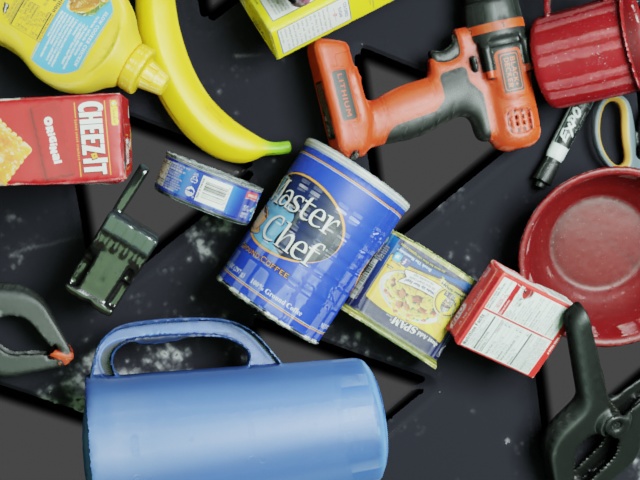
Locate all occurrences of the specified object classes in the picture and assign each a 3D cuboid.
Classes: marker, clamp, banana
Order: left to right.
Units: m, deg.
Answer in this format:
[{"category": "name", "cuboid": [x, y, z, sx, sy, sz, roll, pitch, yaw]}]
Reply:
[{"category": "clamp", "cuboid": [-0.291, 0.071, 0.885, 0.171, 0.039, 0.120, 35, 91, -10]}, {"category": "banana", "cuboid": [-0.107, -0.136, 0.897, 0.069, 0.037, 0.198, -38, 100, -18]}, {"category": "marker", "cuboid": [0.223, -0.101, 0.953, 0.020, 0.020, 0.121, 27, 90, -10]}, {"category": "clamp", "cuboid": [0.263, 0.150, 0.941, 0.164, 0.036, 0.210, 5, 117, -16]}]

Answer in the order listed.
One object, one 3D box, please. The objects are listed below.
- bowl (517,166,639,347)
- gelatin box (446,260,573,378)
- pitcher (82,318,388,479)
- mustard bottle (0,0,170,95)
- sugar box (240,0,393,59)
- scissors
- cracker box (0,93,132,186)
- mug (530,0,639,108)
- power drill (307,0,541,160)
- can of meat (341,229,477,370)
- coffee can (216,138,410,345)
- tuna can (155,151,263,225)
[{"category": "bowl", "cuboid": [0.251, 0.010, 0.939, 0.162, 0.055, 0.162, 1, 105, 2]}, {"category": "gelatin box", "cuboid": [0.162, 0.067, 0.902, 0.089, 0.030, 0.073, 25, 105, -23]}, {"category": "pitcher", "cuboid": [-0.073, 0.154, 0.883, 0.242, 0.145, 0.149, -6, 132, -11]}, {"category": "mustard bottle", "cuboid": [-0.206, -0.173, 0.854, 0.191, 0.058, 0.096, 31, 88, -2]}, {"category": "sugar box", "cuboid": [0.020, -0.229, 0.882, 0.176, 0.048, 0.093, -26, 63, -7]}, {"category": "scissors", "cuboid": [0.300, -0.041, 0.972, 0.096, 0.016, 0.202, -21, 103, -10]}, {"category": "cracker box", "cuboid": [-0.253, -0.071, 0.815, 0.213, 0.164, 0.072, -4, 97, -8]}, {"category": "mug", "cuboid": [0.224, -0.169, 0.898, 0.082, 0.093, 0.117, -11, 112, 29]}, {"category": "power drill", "cuboid": [0.088, -0.153, 0.911, 0.187, 0.057, 0.184, -13, 93, -6]}, {"category": "can of meat", "cuboid": [0.078, 0.049, 0.927, 0.102, 0.057, 0.084, 33, 88, -10]}, {"category": "coffee can", "cuboid": [-0.006, 0.001, 0.887, 0.102, 0.103, 0.140, 34, 90, -10]}, {"category": "tuna can", "cuboid": [-0.092, -0.042, 0.880, 0.086, 0.086, 0.034, 21, 93, -9]}]
